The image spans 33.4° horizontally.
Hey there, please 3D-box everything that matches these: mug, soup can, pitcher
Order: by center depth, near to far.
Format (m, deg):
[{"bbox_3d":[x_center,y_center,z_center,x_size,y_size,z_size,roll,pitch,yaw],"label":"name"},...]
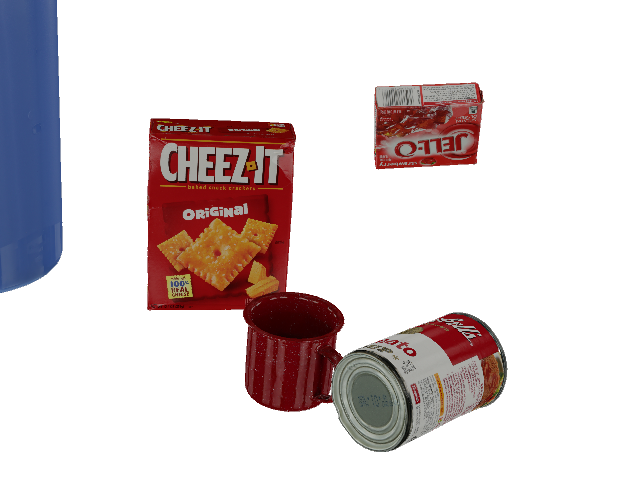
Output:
[{"bbox_3d":[-0.233,-0.087,0.669,0.149,0.243,0.145,-4,26,-11],"label":"pitcher"},{"bbox_3d":[0.065,0.092,0.698,0.102,0.068,0.069,-15,10,-43],"label":"soup can"},{"bbox_3d":[-0.019,0.109,0.984,0.117,0.081,0.093,26,31,37],"label":"mug"}]

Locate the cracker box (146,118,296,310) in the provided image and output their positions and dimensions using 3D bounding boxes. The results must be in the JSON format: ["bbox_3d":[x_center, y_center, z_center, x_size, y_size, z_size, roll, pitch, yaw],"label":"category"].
[{"bbox_3d":[-0.116,-0.026,1.224,0.164,0.214,0.072,1,22,-8],"label":"cracker box"}]

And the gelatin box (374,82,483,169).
[{"bbox_3d":[0.090,-0.096,0.902,0.089,0.030,0.073,-2,-40,1],"label":"gelatin box"}]
